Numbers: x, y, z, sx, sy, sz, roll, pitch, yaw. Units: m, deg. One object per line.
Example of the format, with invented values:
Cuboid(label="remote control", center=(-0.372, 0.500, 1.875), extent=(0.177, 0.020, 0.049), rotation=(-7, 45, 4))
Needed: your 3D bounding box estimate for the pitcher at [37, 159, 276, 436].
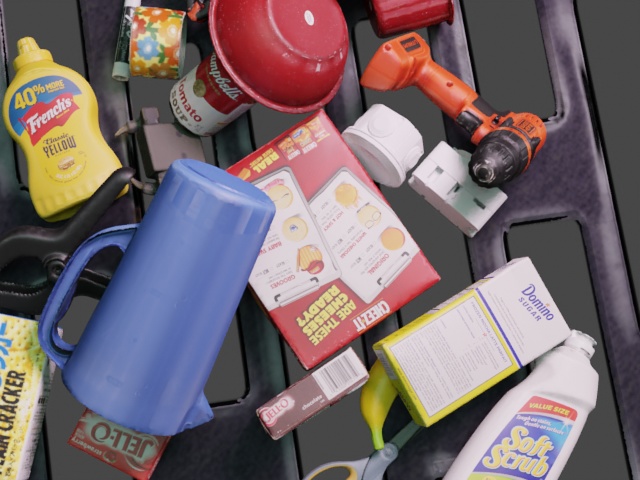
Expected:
Cuboid(label="pitcher", center=(-0.147, 0.047, 1.005), extent=(0.145, 0.149, 0.243), rotation=(34, 103, 42))

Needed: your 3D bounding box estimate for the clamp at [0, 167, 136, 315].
Cuboid(label="clamp", center=(-0.253, 0.032, 1.076), extent=(0.210, 0.036, 0.164), rotation=(-19, 109, 6))

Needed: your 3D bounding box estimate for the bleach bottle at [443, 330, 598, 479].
Cuboid(label="bleach bottle", center=(0.198, 0.199, 1.065), extent=(0.102, 0.068, 0.250), rotation=(31, 78, 4))

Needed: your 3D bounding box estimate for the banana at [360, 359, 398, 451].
Cuboid(label="banana", center=(0.106, 0.124, 1.088), extent=(0.197, 0.037, 0.069), rotation=(-42, 93, -9))

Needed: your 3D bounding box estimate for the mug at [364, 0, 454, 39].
Cuboid(label="mug", center=(0.087, -0.272, 1.139), extent=(0.081, 0.093, 0.117), rotation=(-16, 53, -1))

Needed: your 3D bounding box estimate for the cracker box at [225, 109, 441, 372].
Cuboid(label="cracker box", center=(-0.007, 0.001, 1.088), extent=(0.164, 0.072, 0.214), rotation=(-34, 84, -6))

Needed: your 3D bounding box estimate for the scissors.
Cuboid(label="scissors", center=(0.071, 0.236, 1.076), extent=(0.201, 0.016, 0.096), rotation=(-26, 83, -6))

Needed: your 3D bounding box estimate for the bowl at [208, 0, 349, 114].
Cuboid(label="bowl", center=(-0.027, -0.208, 1.050), extent=(0.161, 0.055, 0.162), rotation=(13, 67, -32))

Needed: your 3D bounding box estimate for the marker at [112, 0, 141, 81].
Cuboid(label="marker", center=(-0.205, -0.231, 1.149), extent=(0.020, 0.020, 0.121), rotation=(7, 79, -1))

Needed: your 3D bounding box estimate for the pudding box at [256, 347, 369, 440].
Cuboid(label="pudding box", center=(-0.009, 0.153, 1.051), extent=(0.113, 0.090, 0.039), rotation=(-31, 84, -8))

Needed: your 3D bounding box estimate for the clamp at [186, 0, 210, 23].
Cuboid(label="clamp", center=(-0.095, -0.310, 1.110), extent=(0.120, 0.039, 0.171), rotation=(42, 98, 12))

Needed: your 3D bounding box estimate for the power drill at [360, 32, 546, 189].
Cuboid(label="power drill", center=(0.134, -0.129, 1.077), extent=(0.188, 0.184, 0.057), rotation=(39, 117, 8))

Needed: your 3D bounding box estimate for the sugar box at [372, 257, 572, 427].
Cuboid(label="sugar box", center=(0.150, 0.099, 1.054), extent=(0.176, 0.048, 0.093), rotation=(-29, 91, -14))

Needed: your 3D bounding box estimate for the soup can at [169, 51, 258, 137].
Cuboid(label="soup can", center=(-0.099, -0.157, 1.089), extent=(0.068, 0.102, 0.068), rotation=(23, 53, -34))

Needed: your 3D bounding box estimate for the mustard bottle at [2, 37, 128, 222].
Cuboid(label="mustard bottle", center=(-0.275, -0.122, 1.107), extent=(0.096, 0.058, 0.191), rotation=(-22, 81, -1))

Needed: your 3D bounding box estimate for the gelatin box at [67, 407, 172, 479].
Cuboid(label="gelatin box", center=(-0.195, 0.191, 1.066), extent=(0.089, 0.030, 0.073), rotation=(27, 80, 3))
